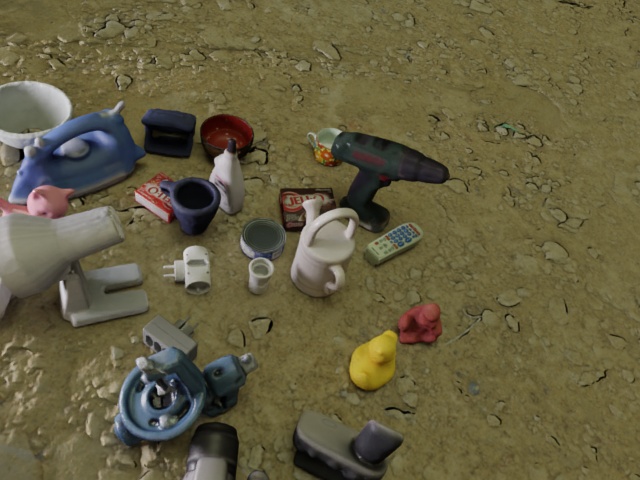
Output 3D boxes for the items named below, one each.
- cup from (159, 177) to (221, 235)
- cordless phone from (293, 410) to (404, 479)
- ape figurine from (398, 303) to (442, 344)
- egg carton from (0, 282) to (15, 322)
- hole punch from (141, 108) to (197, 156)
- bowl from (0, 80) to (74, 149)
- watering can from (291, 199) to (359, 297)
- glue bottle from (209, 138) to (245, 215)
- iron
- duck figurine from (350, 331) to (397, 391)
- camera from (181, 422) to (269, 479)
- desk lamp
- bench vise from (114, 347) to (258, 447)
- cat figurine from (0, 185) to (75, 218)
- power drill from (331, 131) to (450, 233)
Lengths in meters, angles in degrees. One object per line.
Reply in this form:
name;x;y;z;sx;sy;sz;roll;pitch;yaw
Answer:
cup;-0.245;-0.060;1.067;0.117;0.095;0.092;23;50;3
cordless phone;0.041;0.279;0.818;0.147;0.185;0.094;23;50;4
ape figurine;0.187;0.144;1.025;0.077;0.092;0.076;32;51;11
egg carton;-0.530;0.062;0.910;0.107;0.069;0.150;12;50;-5
hole punch;-0.315;-0.240;1.193;0.109;0.091;0.101;6;51;-10
bowl;-0.572;-0.233;1.129;0.167;0.075;0.167;8;51;-9
watering can;0.007;0.004;1.020;0.101;0.194;0.172;-30;65;-32
glue bottle;-0.174;-0.128;1.089;0.078;0.173;0.037;39;53;16
iron;-0.459;-0.166;1.062;0.259;0.141;0.118;-34;67;-34
duck figurine;0.097;0.196;0.963;0.077;0.086;0.105;33;52;12
camera;-0.133;0.325;0.789;0.143;0.101;0.137;8;51;-9
desk lamp;-0.377;0.035;0.879;0.204;0.213;0.117;-11;56;-22
bench vise;-0.191;0.189;0.804;0.121;0.220;0.208;41;54;18
cat figurine;-0.488;-0.056;0.983;0.128;0.118;0.067;2;52;-13
power drill;0.121;-0.115;1.136;0.229;0.208;0.076;27;51;7
